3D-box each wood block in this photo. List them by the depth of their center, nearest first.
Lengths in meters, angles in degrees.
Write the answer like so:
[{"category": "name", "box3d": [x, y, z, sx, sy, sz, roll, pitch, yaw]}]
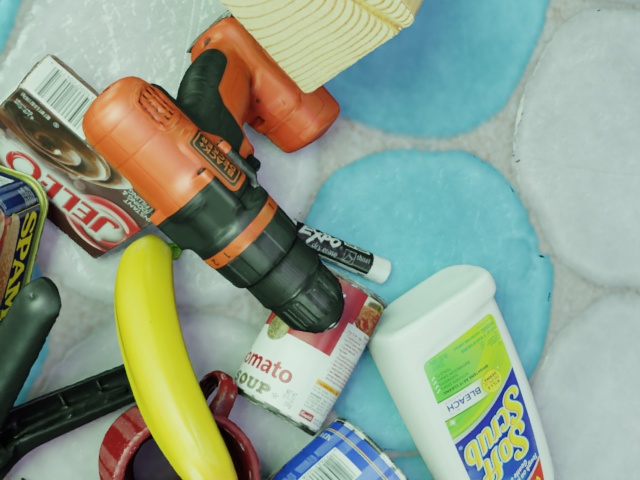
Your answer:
[{"category": "wood block", "box3d": [0.023, -0.196, 0.658, 0.090, 0.090, 0.206, 46, 40, -19]}]

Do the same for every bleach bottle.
[{"category": "bleach bottle", "box3d": [0.127, 0.149, 0.784, 0.102, 0.068, 0.251, -32, 106, -17]}]

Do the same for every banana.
[{"category": "banana", "box3d": [-0.088, 0.064, 0.632, 0.069, 0.037, 0.198, 22, 39, -40]}]

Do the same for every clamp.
[{"category": "clamp", "box3d": [-0.194, 0.118, 0.637, 0.210, 0.036, 0.164, -43, 152, 2]}]

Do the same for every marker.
[{"category": "marker", "box3d": [-0.005, 0.001, 0.745, 0.121, 0.020, 0.020, 23, 83, -21]}]

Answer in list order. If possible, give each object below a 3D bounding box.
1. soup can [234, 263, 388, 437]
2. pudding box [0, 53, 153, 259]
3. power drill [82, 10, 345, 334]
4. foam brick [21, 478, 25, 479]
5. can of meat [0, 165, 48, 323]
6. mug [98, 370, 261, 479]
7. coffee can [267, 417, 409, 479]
[{"category": "soup can", "box3d": [-0.008, 0.072, 0.720, 0.068, 0.069, 0.102, 33, 80, -20]}, {"category": "pudding box", "box3d": [-0.148, -0.047, 0.644, 0.113, 0.090, 0.039, 45, 48, -17]}, {"category": "power drill", "box3d": [-0.041, -0.051, 0.646, 0.057, 0.187, 0.184, -35, 109, 28]}, {"category": "foam brick", "box3d": [-0.170, 0.187, 0.652, 0.051, 0.078, 0.053, 35, 79, -19]}, {"category": "can of meat", "box3d": [-0.205, 0.012, 0.608, 0.057, 0.084, 0.102, 19, 104, 4]}, {"category": "mug", "box3d": [-0.089, 0.137, 0.681, 0.093, 0.082, 0.117, 29, 81, -21]}, {"category": "coffee can", "box3d": [-0.008, 0.202, 0.706, 0.140, 0.103, 0.103, -39, 106, -17]}]
